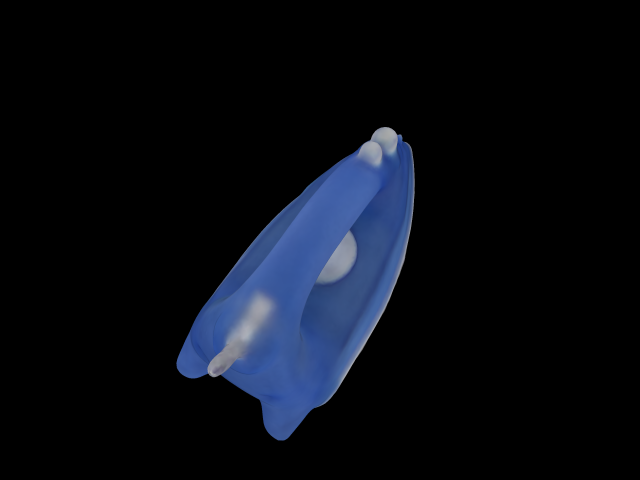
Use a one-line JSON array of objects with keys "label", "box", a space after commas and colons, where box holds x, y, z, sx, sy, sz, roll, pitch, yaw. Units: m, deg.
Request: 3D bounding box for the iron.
[{"label": "iron", "box": [0.004, 0.001, 0.400, 0.118, 0.141, 0.258, 30, 75, 10]}]
